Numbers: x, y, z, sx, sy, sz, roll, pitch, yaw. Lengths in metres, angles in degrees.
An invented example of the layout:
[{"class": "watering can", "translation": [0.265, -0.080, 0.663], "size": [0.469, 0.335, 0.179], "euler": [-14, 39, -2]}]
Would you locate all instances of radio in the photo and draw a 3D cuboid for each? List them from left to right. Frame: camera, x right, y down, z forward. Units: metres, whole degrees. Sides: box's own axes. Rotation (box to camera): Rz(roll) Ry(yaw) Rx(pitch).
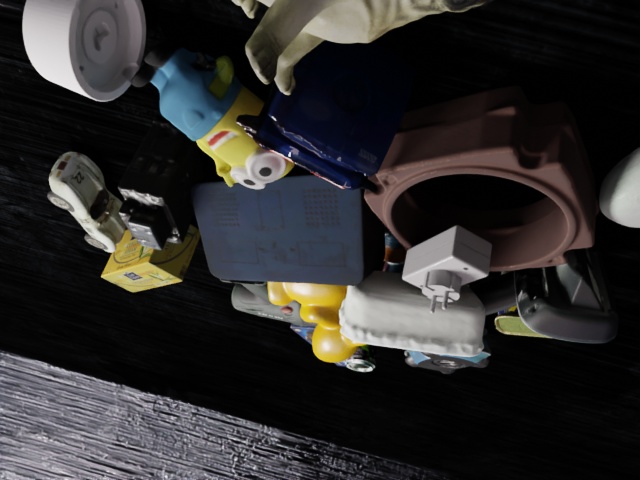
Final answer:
[{"class": "radio", "translation": [-0.038, -0.019, 0.647], "size": [0.230, 0.073, 0.131], "euler": [0, 107, 29]}]

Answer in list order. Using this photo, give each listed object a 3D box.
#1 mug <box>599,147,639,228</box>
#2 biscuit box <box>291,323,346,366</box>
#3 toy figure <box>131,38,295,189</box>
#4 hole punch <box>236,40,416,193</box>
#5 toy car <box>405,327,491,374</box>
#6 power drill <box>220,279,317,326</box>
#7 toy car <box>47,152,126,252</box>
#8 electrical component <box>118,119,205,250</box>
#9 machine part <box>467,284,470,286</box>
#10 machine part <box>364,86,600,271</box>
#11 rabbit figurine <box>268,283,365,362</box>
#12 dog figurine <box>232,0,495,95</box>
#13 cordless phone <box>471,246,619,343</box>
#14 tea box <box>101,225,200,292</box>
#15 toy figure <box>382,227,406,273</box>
[{"class": "mug", "translation": [0.318, -0.049, 0.483], "size": [0.109, 0.081, 0.107], "euler": [15, 164, -13]}, {"class": "biscuit box", "translation": [0.022, 0.192, 1.078], "size": [0.063, 0.059, 0.202], "euler": [-4, 146, 32]}, {"class": "toy figure", "translation": [-0.095, -0.128, 0.544], "size": [0.180, 0.089, 0.082], "euler": [41, 158, -24]}, {"class": "hole punch", "translation": [0.015, -0.119, 0.471], "size": [0.142, 0.116, 0.092], "euler": [27, 142, -20]}, {"class": "toy car", "translation": [0.204, 0.154, 0.870], "size": [0.109, 0.103, 0.161], "euler": [14, 157, -8]}, {"class": "power drill", "translation": [-0.066, 0.083, 0.920], "size": [0.232, 0.086, 0.207], "euler": [5, 158, 25]}, {"class": "toy car", "translation": [-0.341, -0.052, 0.810], "size": [0.056, 0.073, 0.201], "euler": [10, 151, 11]}, {"class": "electrical component", "translation": [-0.191, -0.059, 0.657], "size": [0.058, 0.134, 0.114], "euler": [12, 154, 7]}, {"class": "machine part", "translation": [0.110, 0.081, 0.815], "size": [0.243, 0.079, 0.079], "euler": [-11, 142, 40]}, {"class": "machine part", "translation": [0.163, -0.047, 0.549], "size": [0.202, 0.087, 0.200], "euler": [-8, 143, 35]}, {"class": "rabbit figurine", "translation": [0.025, 0.099, 0.779], "size": [0.163, 0.122, 0.173], "euler": [2, 111, 26]}, {"class": "dog figurine", "translation": [0.021, -0.206, 0.356], "size": [0.191, 0.121, 0.172], "euler": [-26, 106, 10]}, {"class": "cordless phone", "translation": [0.239, 0.071, 0.634], "size": [0.184, 0.147, 0.088], "euler": [-30, 114, 33]}, {"class": "tea box", "translation": [-0.282, 0.024, 0.893], "size": [0.170, 0.098, 0.068], "euler": [-16, 139, 43]}, {"class": "toy figure", "translation": [0.104, 0.030, 0.707], "size": [0.058, 0.064, 0.154], "euler": [8, 116, 43]}]
